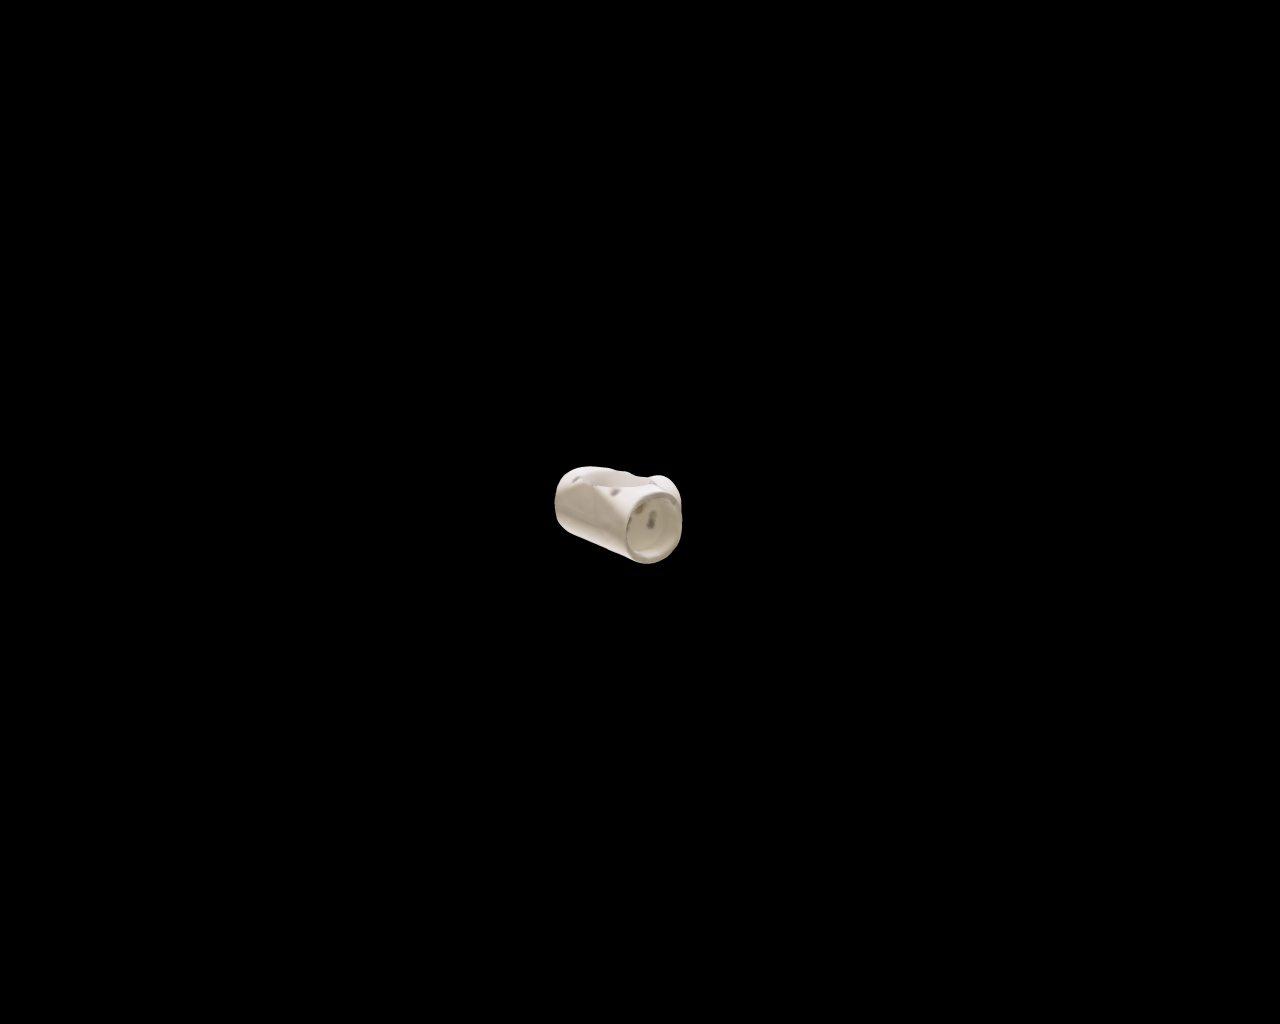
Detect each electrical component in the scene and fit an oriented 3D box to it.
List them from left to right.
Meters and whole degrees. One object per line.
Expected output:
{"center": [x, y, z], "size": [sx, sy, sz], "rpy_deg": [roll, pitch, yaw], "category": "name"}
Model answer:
{"center": [0.001, -0.003, 0.650], "size": [0.079, 0.044, 0.077], "rpy_deg": [-11, 19, -34], "category": "electrical component"}
